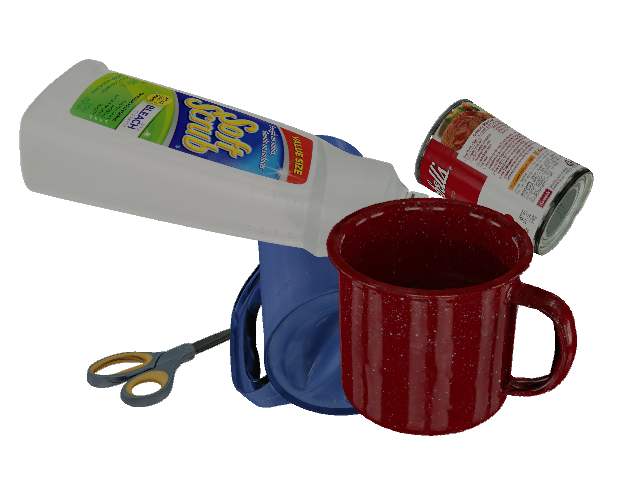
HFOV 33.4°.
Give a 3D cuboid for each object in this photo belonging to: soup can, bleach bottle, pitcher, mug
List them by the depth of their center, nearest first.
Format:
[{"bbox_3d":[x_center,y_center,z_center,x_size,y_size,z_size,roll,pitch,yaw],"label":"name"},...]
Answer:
[{"bbox_3d":[0.061,0.038,0.494,0.117,0.081,0.093,12,31,24],"label":"mug"},{"bbox_3d":[-0.050,-0.044,0.653,0.251,0.068,0.102,14,35,11],"label":"bleach bottle"},{"bbox_3d":[0.125,-0.044,0.730,0.102,0.068,0.068,34,15,24],"label":"soup can"},{"bbox_3d":[0.000,0.023,0.891,0.149,0.145,0.243,1,36,-11],"label":"pitcher"}]

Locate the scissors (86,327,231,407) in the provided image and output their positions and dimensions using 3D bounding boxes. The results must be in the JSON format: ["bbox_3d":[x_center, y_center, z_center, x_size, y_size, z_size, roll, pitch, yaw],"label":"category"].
[{"bbox_3d":[-0.139,0.128,1.107,0.201,0.016,0.096,-11,30,-28],"label":"scissors"}]
